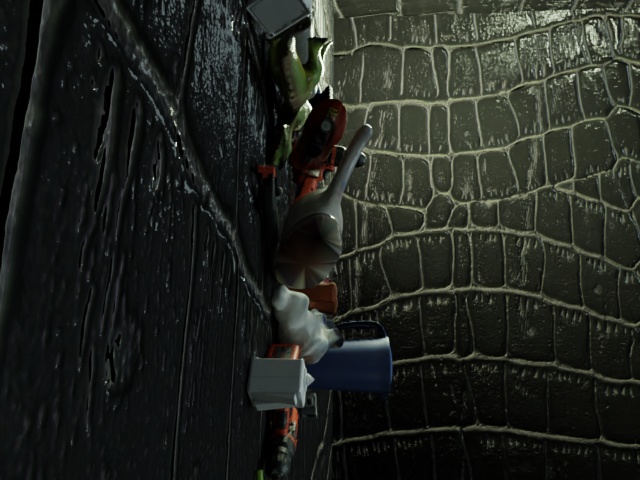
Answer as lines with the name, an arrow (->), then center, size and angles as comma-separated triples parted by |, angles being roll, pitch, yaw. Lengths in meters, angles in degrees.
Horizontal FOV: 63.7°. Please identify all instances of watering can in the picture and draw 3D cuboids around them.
watering can -> 0.003, -0.048, 0.953 | 0.103, 0.343, 0.228 | 27, 20, -10

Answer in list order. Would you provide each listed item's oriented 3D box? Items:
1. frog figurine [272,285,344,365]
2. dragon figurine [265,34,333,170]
frog figurine -> -0.049, 0.168, 1.010 | 0.121, 0.140, 0.157 | -39, -47, 17
dragon figurine -> -0.052, -0.244, 0.931 | 0.122, 0.239, 0.416 | 8, 20, 3
